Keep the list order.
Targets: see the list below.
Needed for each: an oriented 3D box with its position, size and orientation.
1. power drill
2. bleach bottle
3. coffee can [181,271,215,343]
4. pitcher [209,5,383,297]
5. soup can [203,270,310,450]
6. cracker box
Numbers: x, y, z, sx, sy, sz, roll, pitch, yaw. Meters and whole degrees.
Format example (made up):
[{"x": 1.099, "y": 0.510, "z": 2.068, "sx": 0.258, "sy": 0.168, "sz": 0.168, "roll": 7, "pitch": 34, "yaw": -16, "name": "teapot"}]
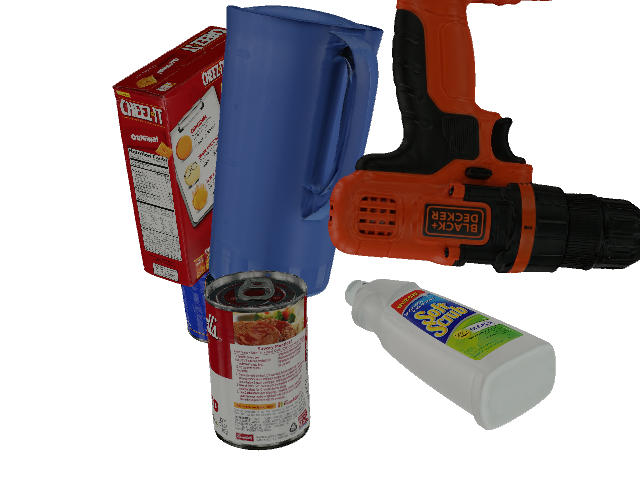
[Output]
[{"x": 0.101, "y": -0.076, "z": 0.598, "sx": 0.184, "sy": 0.187, "sz": 0.057, "roll": 4, "pitch": 0, "yaw": -5, "name": "power drill"}, {"x": 0.107, "y": 0.095, "z": 1.054, "sx": 0.102, "sy": 0.068, "sz": 0.251, "roll": -22, "pitch": 30, "yaw": -32, "name": "bleach bottle"}, {"x": -0.115, "y": 0.036, "z": 1.250, "sx": 0.103, "sy": 0.140, "sz": 0.103, "roll": -4, "pitch": 25, "yaw": 2, "name": "coffee can"}, {"x": -0.024, "y": -0.074, "z": 0.911, "sx": 0.145, "sy": 0.243, "sz": 0.149, "roll": 11, "pitch": 14, "yaw": 10, "name": "pitcher"}, {"x": -0.041, "y": 0.079, "z": 0.710, "sx": 0.068, "sy": 0.102, "sz": 0.068, "roll": -2, "pitch": 19, "yaw": 0, "name": "soup can"}, {"x": -0.124, "y": -0.087, "z": 1.084, "sx": 0.072, "sy": 0.214, "sz": 0.164, "roll": 14, "pitch": 37, "yaw": 26, "name": "cracker box"}]
